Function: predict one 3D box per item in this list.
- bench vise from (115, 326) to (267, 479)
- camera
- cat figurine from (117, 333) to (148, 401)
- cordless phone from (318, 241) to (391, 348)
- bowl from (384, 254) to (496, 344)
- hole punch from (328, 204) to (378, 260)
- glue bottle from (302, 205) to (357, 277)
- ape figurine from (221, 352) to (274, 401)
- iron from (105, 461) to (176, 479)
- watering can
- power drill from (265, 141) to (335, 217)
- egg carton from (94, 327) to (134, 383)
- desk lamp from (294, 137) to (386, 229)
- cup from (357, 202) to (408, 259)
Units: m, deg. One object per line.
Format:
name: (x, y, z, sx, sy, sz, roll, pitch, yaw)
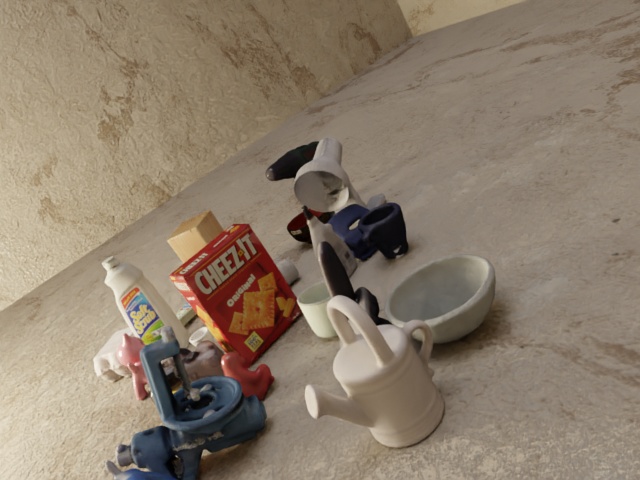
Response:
bench vise: (-0.206, 0.242, 0.811, 0.208, 0.220, 0.121, -39, 22, -21)
camera: (-0.243, 0.234, 1.049, 0.143, 0.101, 0.136, -34, 21, -8)
cat figurine: (-0.377, 0.248, 1.174, 0.067, 0.118, 0.127, -33, 21, -6)
cordless phone: (0.036, 0.102, 0.855, 0.094, 0.185, 0.147, -27, 21, 8)
bowl: (0.182, 0.096, 0.827, 0.167, 0.075, 0.167, -26, 21, 11)
hole punch: (0.082, -0.021, 1.209, 0.109, 0.091, 0.100, -41, 23, -26)
glue bottle: (0.010, 0.004, 1.130, 0.037, 0.173, 0.078, -10, 29, 42)
ape figurine: (-0.127, 0.220, 0.936, 0.077, 0.092, 0.076, -13, 27, 39)
iron: (-0.169, 0.336, 0.657, 0.119, 0.142, 0.257, -43, 24, -29)
watering can: (0.062, 0.153, 0.690, 0.100, 0.194, 0.173, -7, 31, 46)
power drill: (-0.023, -0.146, 1.469, 0.075, 0.209, 0.230, -11, 28, 42)
egg carton: (-0.447, 0.256, 1.318, 0.107, 0.069, 0.150, -21, 23, 24)
desk lamp: (0.042, -0.117, 1.307, 0.117, 0.214, 0.203, -19, 24, 28)
cup: (0.126, -0.004, 1.104, 0.091, 0.095, 0.118, -12, 27, 40)
